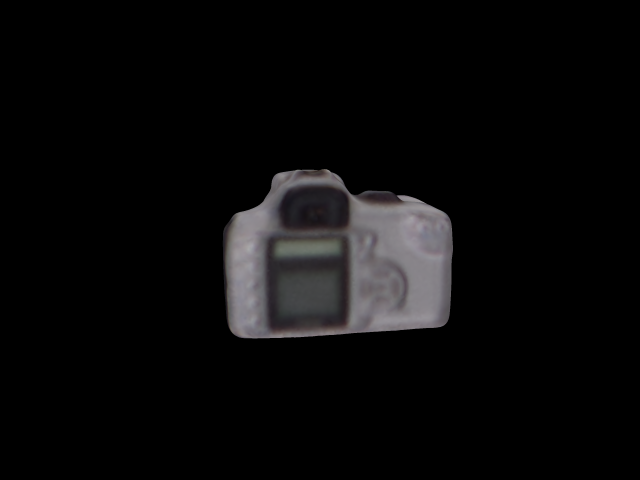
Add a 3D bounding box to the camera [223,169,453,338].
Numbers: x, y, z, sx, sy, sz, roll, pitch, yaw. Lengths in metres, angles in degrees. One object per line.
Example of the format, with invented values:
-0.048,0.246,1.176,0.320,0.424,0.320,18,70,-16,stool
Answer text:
0.004,0.001,0.400,0.143,0.101,0.136,-1,7,-11,camera
